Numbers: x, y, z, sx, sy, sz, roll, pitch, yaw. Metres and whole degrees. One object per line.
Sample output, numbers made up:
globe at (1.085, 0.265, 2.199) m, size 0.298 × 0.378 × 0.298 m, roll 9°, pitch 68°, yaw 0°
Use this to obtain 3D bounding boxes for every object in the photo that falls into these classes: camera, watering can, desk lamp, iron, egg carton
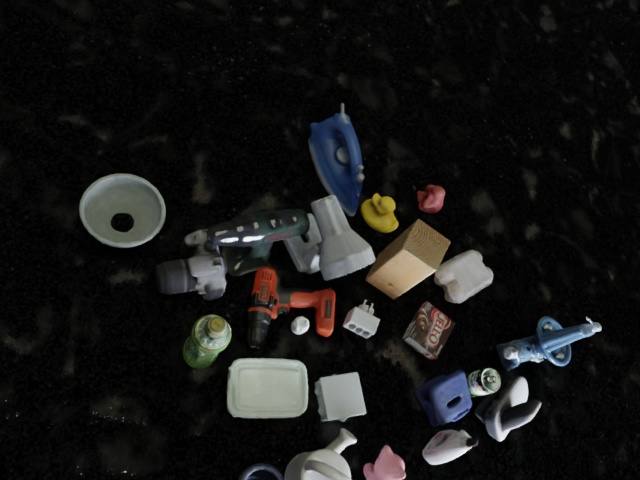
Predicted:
camera at (-0.270, 0.053, 1.189) m, size 0.137 × 0.100 × 0.143 m, roll -8°, pitch 71°, yaw -24°
watering can at (0.008, 0.437, 1.073) m, size 0.101 × 0.193 × 0.173 m, roll 17°, pitch 62°, yaw -13°
desk lamp at (0.012, 0.004, 1.253) m, size 0.118 × 0.213 × 0.203 m, roll -23°, pitch 77°, yaw -27°
iron at (0.065, -0.200, 1.405) m, size 0.119 × 0.141 × 0.258 m, roll -11°, pitch 72°, yaw -24°
egg carton at (0.359, 0.090, 1.432) m, size 0.151 × 0.069 × 0.107 m, roll -27°, pitch 79°, yaw -28°

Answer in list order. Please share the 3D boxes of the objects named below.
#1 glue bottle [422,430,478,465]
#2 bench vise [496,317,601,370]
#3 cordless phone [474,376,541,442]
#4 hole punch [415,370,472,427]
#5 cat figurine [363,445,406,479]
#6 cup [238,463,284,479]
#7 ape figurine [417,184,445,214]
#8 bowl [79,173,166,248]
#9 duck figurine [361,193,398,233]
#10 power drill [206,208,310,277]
glue bottle at (0.280, 0.427, 1.193) m, size 0.037 × 0.173 × 0.078 m, roll 46°, pitch 60°, yaw 3°
bench vise at (0.538, 0.251, 1.342) m, size 0.208 × 0.219 × 0.121 m, roll -28°, pitch 79°, yaw -28°
cordless phone at (0.447, 0.367, 1.277) m, size 0.094 × 0.184 × 0.148 m, roll 43°, pitch 60°, yaw 2°
hole punch at (0.286, 0.353, 1.276) m, size 0.109 × 0.091 × 0.101 m, roll -22°, pitch 77°, yaw -27°
cat figurine at (0.130, 0.483, 1.144) m, size 0.067 × 0.117 × 0.128 m, roll 20°, pitch 62°, yaw -11°
cup at (-0.112, 0.478, 1.066) m, size 0.092 × 0.094 × 0.117 m, roll -30°, pitch 80°, yaw -29°
ape figurine at (0.292, -0.111, 1.481) m, size 0.076 × 0.092 × 0.078 m, roll 45°, pitch 60°, yaw 3°
bowl at (-0.410, -0.050, 1.196) m, size 0.168 × 0.074 × 0.167 m, roll 8°, pitch 65°, yaw -17°
duck figurine at (0.158, -0.072, 1.416) m, size 0.104 × 0.086 × 0.078 m, roll 45°, pitch 60°, yaw 2°
power drill at (-0.141, 0.003, 1.198) m, size 0.230 × 0.208 × 0.075 m, roll -17°, pitch 74°, yaw -26°
